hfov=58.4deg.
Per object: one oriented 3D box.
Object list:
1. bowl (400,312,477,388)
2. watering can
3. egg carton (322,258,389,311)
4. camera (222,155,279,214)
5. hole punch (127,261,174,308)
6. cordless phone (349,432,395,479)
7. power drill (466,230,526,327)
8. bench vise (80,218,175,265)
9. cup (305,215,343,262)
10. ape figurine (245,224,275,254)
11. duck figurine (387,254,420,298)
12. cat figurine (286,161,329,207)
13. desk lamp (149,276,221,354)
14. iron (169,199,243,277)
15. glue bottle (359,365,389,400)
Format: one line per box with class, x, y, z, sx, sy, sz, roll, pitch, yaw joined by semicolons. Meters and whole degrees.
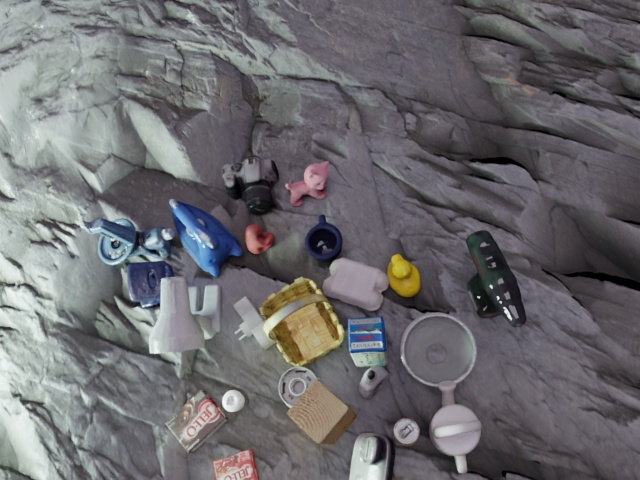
bowl;0.265;0.252;1.289;0.167;0.075;0.167;-3;69;7
watering can;0.273;0.382;1.173;0.101;0.194;0.172;-30;68;-3
egg carton;0.086;0.105;1.374;0.150;0.069;0.107;17;73;14
camera;-0.181;-0.140;1.491;0.143;0.101;0.137;-9;68;5
hole punch;-0.422;0.104;1.437;0.101;0.091;0.108;-15;68;3
cordless phone;0.102;0.469;1.170;0.094;0.185;0.147;4;70;10
power drill;0.381;0.101;1.257;0.075;0.209;0.229;-18;68;1
bench vise;-0.478;-0.019;1.423;0.207;0.220;0.121;-26;68;-2
cup;0.013;0.005;1.410;0.091;0.095;0.118;-7;68;6
ape figurine;-0.160;-0.010;1.442;0.077;0.092;0.076;40;79;20
duck figurine;0.198;0.081;1.358;0.077;0.086;0.104;-24;68;-1
cat figurine;-0.028;-0.150;1.463;0.128;0.118;0.067;-19;67;1
desk lamp;-0.312;0.178;1.327;0.118;0.214;0.203;-5;68;7
iron;-0.318;-0.034;1.448;0.119;0.141;0.257;-43;69;-9
glue bottle;0.113;0.302;1.239;0.037;0.173;0.078;36;78;19
